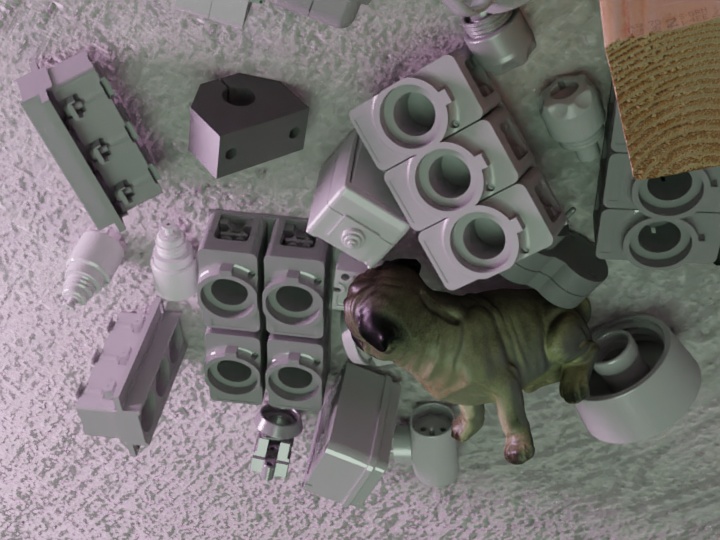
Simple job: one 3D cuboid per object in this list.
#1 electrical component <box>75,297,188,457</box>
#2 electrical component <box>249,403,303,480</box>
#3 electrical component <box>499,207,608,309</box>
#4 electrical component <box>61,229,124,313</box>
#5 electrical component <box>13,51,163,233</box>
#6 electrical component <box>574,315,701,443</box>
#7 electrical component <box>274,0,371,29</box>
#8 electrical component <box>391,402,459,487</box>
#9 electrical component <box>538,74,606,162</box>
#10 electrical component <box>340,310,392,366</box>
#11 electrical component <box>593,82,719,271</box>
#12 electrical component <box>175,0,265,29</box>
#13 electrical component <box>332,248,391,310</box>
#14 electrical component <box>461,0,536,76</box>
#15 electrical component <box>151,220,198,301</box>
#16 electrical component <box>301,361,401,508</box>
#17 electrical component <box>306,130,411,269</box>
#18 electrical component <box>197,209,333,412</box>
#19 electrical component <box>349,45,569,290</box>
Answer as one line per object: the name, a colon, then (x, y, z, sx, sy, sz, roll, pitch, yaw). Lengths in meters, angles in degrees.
electrical component: (-0.204, 0.093, 0.963, 0.063, 0.121, 0.078, 4, 132, 9)
electrical component: (-0.083, 0.164, 1.052, 0.048, 0.066, 0.055, 12, 113, -2)
electrical component: (0.139, -0.030, 0.845, 0.138, 0.052, 0.073, 27, 130, -14)
electrical component: (-0.233, 0.003, 0.919, 0.040, 0.078, 0.040, 13, 144, 10)
electrical component: (-0.204, -0.100, 0.822, 0.063, 0.078, 0.121, -28, 128, -6)
electrical component: (0.222, 0.085, 0.902, 0.108, 0.108, 0.060, -24, 118, 27)
electrical component: (-0.013, -0.210, 0.703, 0.059, 0.053, 0.095, 19, 132, -8)
electrical component: (0.055, 0.169, 1.044, 0.079, 0.044, 0.077, 0, 132, 10)
electrical component: (0.157, -0.107, 0.779, 0.043, 0.043, 0.062, -15, 130, 21)
electrical component: (0.018, 0.051, 0.934, 0.057, 0.058, 0.078, -12, 132, 17)
electrical component: (0.223, -0.076, 0.783, 0.089, 0.061, 0.150, 3, 132, 6)
electrical component: (-0.084, -0.213, 0.714, 0.056, 0.050, 0.089, 16, 133, -6)
electrical component: (0.000, 0.000, 0.891, 0.048, 0.055, 0.066, 9, 132, 1)
electrical component: (0.090, -0.168, 0.734, 0.043, 0.043, 0.062, -21, 124, 25)
electrical component: (-0.159, -0.009, 0.918, 0.040, 0.040, 0.078, 4, 132, 5)
electrical component: (-0.007, 0.152, 0.991, 0.057, 0.113, 0.078, 22, 131, -8)
electrical component: (0.004, -0.053, 0.815, 0.062, 0.096, 0.061, 30, 127, -17)
electrical component: (-0.081, 0.042, 0.939, 0.105, 0.060, 0.186, 6, 132, 4)
electrical component: (0.071, -0.072, 0.771, 0.089, 0.062, 0.150, -26, 98, 28)
